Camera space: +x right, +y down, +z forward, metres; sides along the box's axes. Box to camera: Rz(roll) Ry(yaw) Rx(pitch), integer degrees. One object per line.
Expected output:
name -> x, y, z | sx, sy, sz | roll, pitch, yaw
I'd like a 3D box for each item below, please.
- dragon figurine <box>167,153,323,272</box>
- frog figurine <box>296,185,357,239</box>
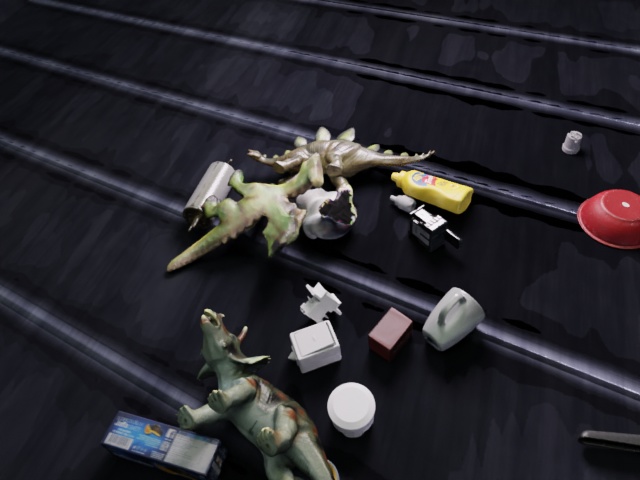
dragon figurine -> -0.144, -0.040, 1.132 | 0.245, 0.414, 0.120 | 27, -18, 48
frog figurine -> 0.004, -0.060, 1.194 | 0.121, 0.140, 0.158 | 44, -29, -25
